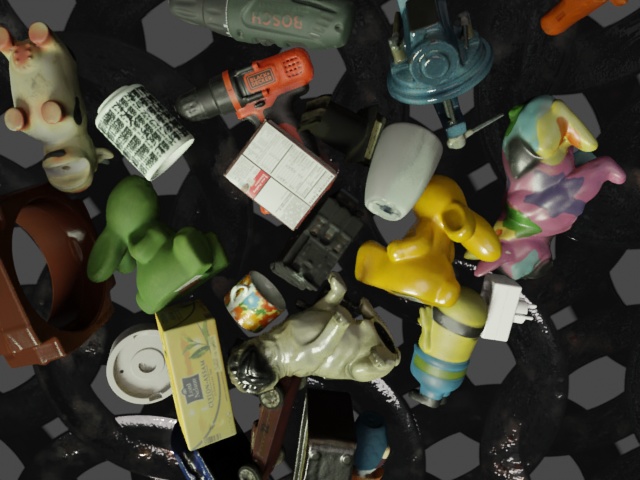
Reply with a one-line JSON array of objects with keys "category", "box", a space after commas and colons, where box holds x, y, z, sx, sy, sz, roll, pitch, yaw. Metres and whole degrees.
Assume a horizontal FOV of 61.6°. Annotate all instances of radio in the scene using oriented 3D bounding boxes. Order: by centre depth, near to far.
[{"category": "radio", "box": [0.000, 0.349, 0.788, 0.073, 0.131, 0.229, 6, 105, -4]}]

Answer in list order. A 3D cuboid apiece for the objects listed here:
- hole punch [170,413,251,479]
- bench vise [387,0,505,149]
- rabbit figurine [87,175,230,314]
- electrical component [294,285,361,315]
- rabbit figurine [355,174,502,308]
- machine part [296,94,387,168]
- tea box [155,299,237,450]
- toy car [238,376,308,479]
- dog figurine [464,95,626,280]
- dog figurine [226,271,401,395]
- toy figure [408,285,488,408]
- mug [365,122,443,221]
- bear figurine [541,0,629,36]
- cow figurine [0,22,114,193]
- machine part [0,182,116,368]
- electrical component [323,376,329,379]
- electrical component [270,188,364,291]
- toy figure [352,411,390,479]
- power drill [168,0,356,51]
[{"category": "hole punch", "box": [-0.170, 0.323, 0.794, 0.092, 0.116, 0.142, -20, 104, 13]}, {"category": "bench vise", "box": [0.134, -0.216, 0.636, 0.129, 0.224, 0.240, -22, 134, 10]}, {"category": "rabbit figurine", "box": [-0.227, 0.001, 0.721, 0.159, 0.121, 0.170, -36, 84, 14]}, {"category": "electrical component", "box": [0.012, 0.098, 0.778, 0.094, 0.021, 0.063, 28, 103, -6]}, {"category": "rabbit figurine", "box": [0.141, -0.007, 0.689, 0.121, 0.162, 0.173, 27, 75, -33]}, {"category": "machine part", "box": [0.033, -0.140, 0.670, 0.139, 0.039, 0.084, 10, 101, -47]}, {"category": "tea box", "box": [-0.167, 0.176, 0.719, 0.068, 0.098, 0.169, -14, 103, -21]}, {"category": "toy car", "box": [-0.073, 0.272, 0.790, 0.053, 0.089, 0.202, 21, 107, 17]}, {"category": "dog figurine", "box": [0.262, -0.052, 0.697, 0.191, 0.108, 0.219, 43, 103, -11]}, {"category": "dog figurine", "box": [-0.008, 0.159, 0.714, 0.190, 0.121, 0.172, -38, 105, 16]}, {"category": "toy figure", "box": [0.180, 0.149, 0.759, 0.089, 0.082, 0.180, 12, 103, 16]}, {"category": "mug", "box": [0.092, -0.078, 0.677, 0.081, 0.109, 0.107, 31, 67, -14]}, {"category": "bear figurine", "box": [0.347, -0.351, 0.626, 0.196, 0.132, 0.120, -41, 103, -9]}, {"category": "cow figurine", "box": [-0.328, -0.154, 0.670, 0.086, 0.127, 0.194, -13, 90, 2]}, {"category": "machine part", "box": [-0.354, 0.039, 0.668, 0.087, 0.201, 0.200, -15, 105, 7]}, {"category": "electrical component", "box": [0.027, 0.172, 0.786, 0.102, 0.045, 0.078, -5, 105, 1]}, {"category": "electrical component", "box": [-0.001, -0.002, 0.695, 0.058, 0.115, 0.134, 37, 77, -11]}, {"category": "toy figure", "box": [0.071, 0.339, 0.824, 0.058, 0.064, 0.154, -9, 115, -37]}, {"category": "power drill", "box": [-0.056, -0.334, 0.629, 0.232, 0.086, 0.207, 21, 99, 9]}]
